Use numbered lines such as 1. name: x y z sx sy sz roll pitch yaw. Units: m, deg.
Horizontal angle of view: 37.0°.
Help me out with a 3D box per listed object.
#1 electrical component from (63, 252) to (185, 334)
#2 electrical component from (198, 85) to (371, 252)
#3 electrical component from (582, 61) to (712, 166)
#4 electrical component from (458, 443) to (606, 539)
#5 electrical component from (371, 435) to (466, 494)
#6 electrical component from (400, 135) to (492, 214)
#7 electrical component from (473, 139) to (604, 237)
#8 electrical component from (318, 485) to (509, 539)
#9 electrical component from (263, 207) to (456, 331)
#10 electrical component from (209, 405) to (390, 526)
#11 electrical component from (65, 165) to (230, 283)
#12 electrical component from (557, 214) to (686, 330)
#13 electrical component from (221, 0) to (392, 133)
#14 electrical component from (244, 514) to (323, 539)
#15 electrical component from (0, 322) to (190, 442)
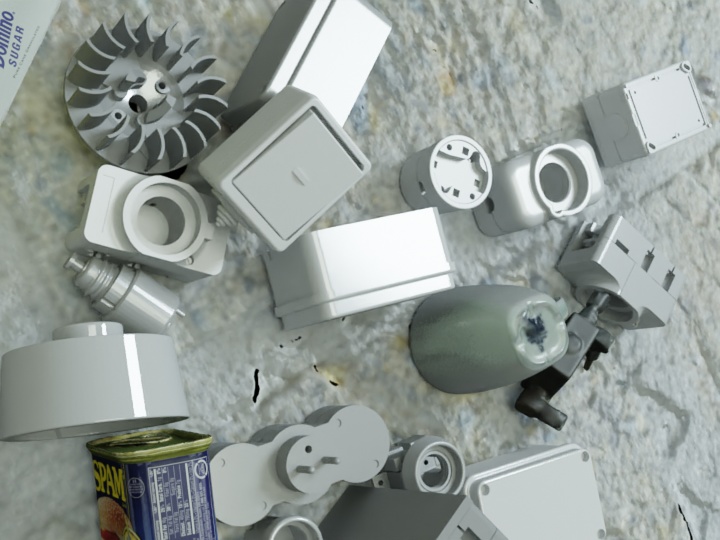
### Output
1. electrical component: -0.150 0.016 0.675 0.078 0.040 0.040 37 67 -20
2. electrical component: -0.050 -0.058 0.661 0.096 0.061 0.061 -43 117 -5
3. electrical component: 0.242 -0.132 0.904 0.096 0.061 0.061 -23 95 -30
4. electrical component: 0.119 0.177 0.794 0.113 0.057 0.078 -11 89 -30
5. electrical component: 0.042 0.141 0.757 0.066 0.055 0.048 -17 92 -30
6. electrical component: 0.062 -0.069 0.802 0.055 0.047 0.055 4 81 -29
7. electrical component: 0.140 -0.065 0.838 0.095 0.059 0.053 -20 93 -30
8. electrical component: 0.023 0.194 0.684 0.061 0.150 0.089 47 64 -15
9. electrical component: 0.000 0.000 0.740 0.113 0.078 0.057 -13 87 -30
10. electrical component: -0.039 0.127 0.703 0.138 0.074 0.052 -15 90 -30
11. electrical component: -0.132 -0.028 0.682 0.089 0.056 0.050 16 75 -27
12. electrical component: 0.211 0.006 0.873 0.089 0.050 0.055 39 66 -19
13. electrical component: -0.038 -0.137 0.738 0.057 0.078 0.113 34 68 -24
14. electrical component: -0.052 0.180 0.704 0.040 0.046 0.040 4 81 -29
15. electrical component: -0.157 0.063 0.629 0.108 0.108 0.060 -2 78 -30
